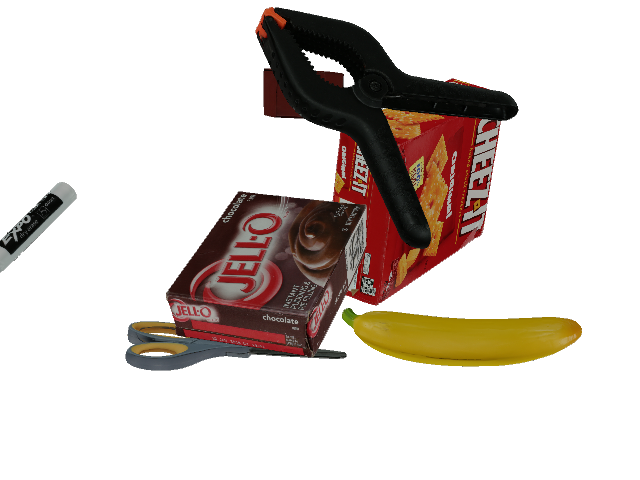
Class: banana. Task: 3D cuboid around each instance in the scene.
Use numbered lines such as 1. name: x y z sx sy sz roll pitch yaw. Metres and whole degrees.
1. banana: 0.112 0.074 0.858 0.198 0.037 0.069 5 28 7

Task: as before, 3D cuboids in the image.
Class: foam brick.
1. foam brick: -0.019 -0.159 1.161 0.078 0.051 0.053 0 11 -18

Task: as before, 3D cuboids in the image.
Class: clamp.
1. clamp: 0.036 -0.098 0.805 0.210 0.164 0.036 31 -32 -3

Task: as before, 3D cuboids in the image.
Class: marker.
1. marker: -0.228 -0.001 0.807 0.020 0.020 0.121 0 39 36

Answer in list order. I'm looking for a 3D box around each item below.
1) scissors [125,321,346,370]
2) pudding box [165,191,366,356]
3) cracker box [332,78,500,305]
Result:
1. scissors: -0.085 0.102 0.955 0.202 0.016 0.096 8 18 14
2. pudding box: -0.029 0.017 0.650 0.090 0.039 0.113 7 36 19
3. cracker box: 0.095 -0.052 1.035 0.072 0.164 0.213 22 31 29
